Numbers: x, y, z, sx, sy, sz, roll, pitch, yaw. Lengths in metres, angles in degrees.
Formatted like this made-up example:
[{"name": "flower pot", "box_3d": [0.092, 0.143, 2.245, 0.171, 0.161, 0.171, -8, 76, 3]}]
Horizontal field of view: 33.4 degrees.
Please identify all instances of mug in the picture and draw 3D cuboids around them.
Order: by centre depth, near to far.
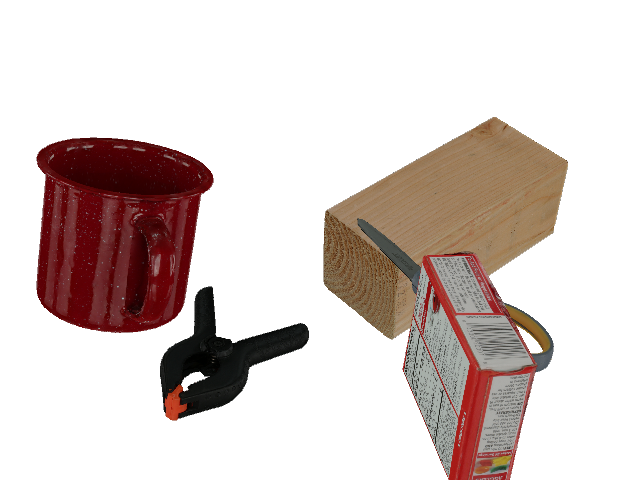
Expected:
[{"name": "mug", "box_3d": [-0.103, 0.002, 0.569, 0.093, 0.081, 0.117, -3, 25, -31]}]

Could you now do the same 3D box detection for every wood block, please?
[{"name": "wood block", "box_3d": [0.109, -0.015, 0.932, 0.205, 0.090, 0.091, -30, 50, -30]}]

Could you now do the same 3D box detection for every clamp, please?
[{"name": "clamp", "box_3d": [-0.102, 0.101, 0.991, 0.120, 0.039, 0.171, 21, 32, 26]}]

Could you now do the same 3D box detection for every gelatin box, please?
[{"name": "gelatin box", "box_3d": [0.067, 0.059, 0.495, 0.030, 0.073, 0.089, -2, 33, -12]}]

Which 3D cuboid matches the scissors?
[{"name": "scissors", "box_3d": [0.065, 0.041, 0.726, 0.096, 0.016, 0.202, -27, 41, -35]}]
